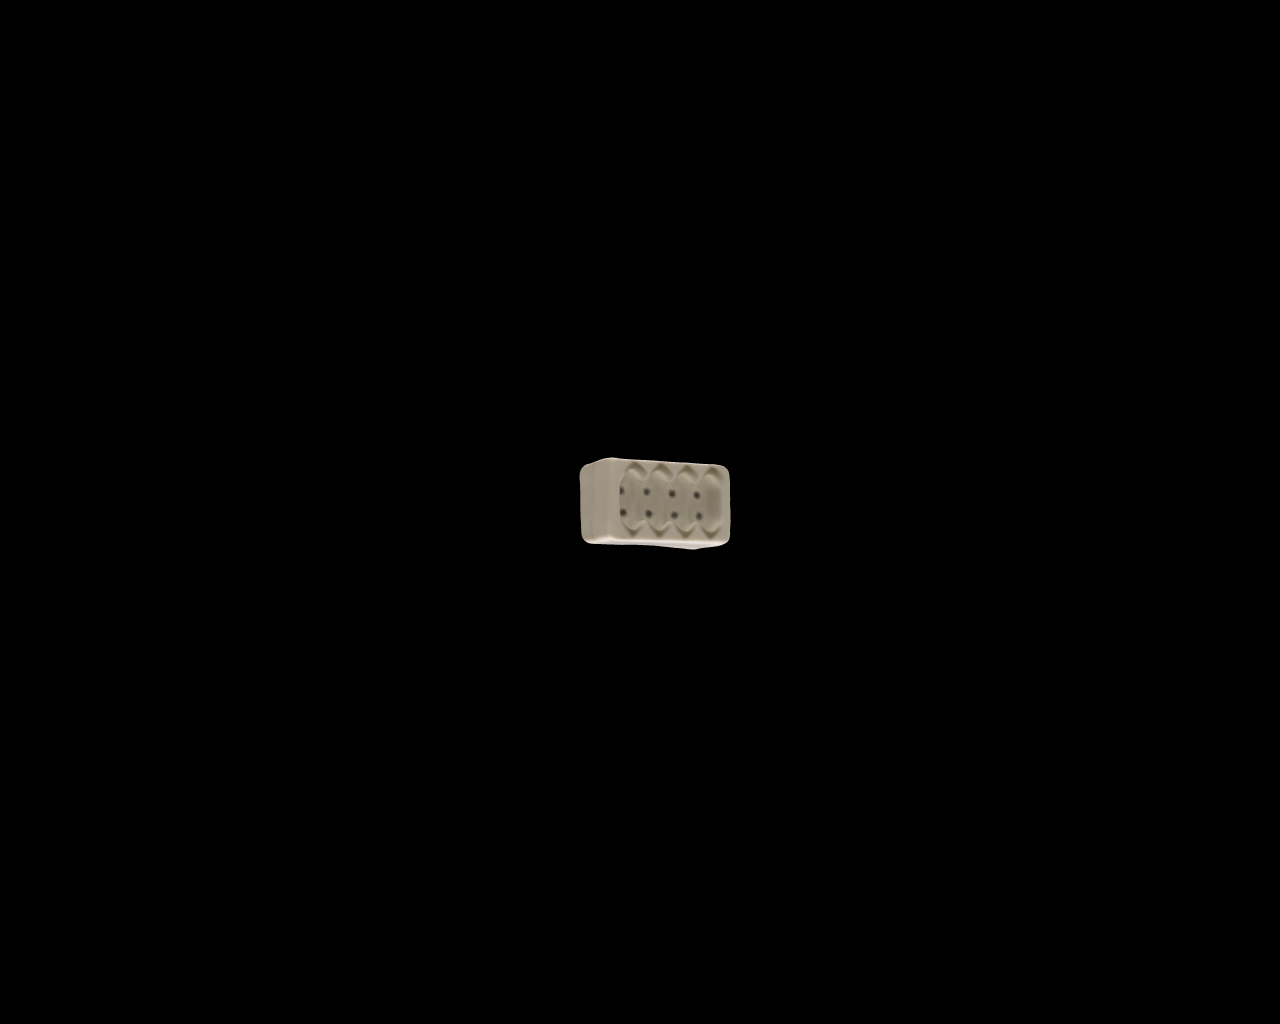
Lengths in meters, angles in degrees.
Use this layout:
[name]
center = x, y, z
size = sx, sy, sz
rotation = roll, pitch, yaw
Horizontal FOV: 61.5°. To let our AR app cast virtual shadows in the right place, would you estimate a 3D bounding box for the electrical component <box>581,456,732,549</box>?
[electrical component]
center = 0.001, -0.003, 0.650
size = 0.083, 0.047, 0.075
rotation = 4, -7, -29
